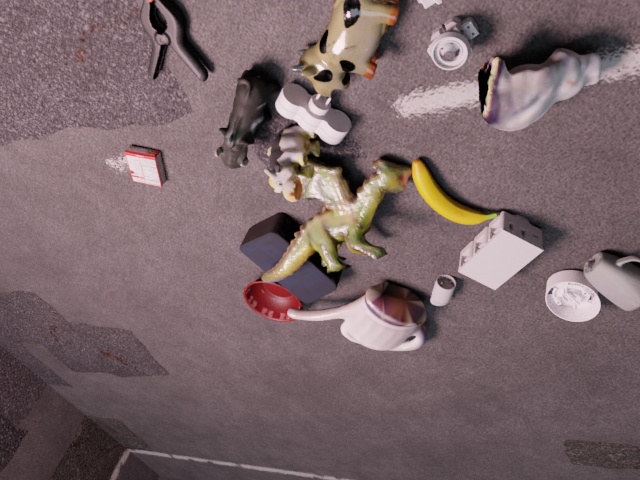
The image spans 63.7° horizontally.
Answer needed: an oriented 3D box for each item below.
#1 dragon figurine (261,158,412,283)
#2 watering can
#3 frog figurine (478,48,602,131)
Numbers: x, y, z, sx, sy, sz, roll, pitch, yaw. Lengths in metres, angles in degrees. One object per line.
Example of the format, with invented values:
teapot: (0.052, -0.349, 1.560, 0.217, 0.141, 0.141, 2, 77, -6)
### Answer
dragon figurine: (0.003, -0.053, 1.049, 0.407, 0.124, 0.241, -17, 101, 24)
watering can: (0.108, 0.187, 1.247, 0.347, 0.106, 0.219, 18, 138, -8)
frog figurine: (0.321, -0.218, 0.756, 0.159, 0.124, 0.136, 4, 168, 6)
